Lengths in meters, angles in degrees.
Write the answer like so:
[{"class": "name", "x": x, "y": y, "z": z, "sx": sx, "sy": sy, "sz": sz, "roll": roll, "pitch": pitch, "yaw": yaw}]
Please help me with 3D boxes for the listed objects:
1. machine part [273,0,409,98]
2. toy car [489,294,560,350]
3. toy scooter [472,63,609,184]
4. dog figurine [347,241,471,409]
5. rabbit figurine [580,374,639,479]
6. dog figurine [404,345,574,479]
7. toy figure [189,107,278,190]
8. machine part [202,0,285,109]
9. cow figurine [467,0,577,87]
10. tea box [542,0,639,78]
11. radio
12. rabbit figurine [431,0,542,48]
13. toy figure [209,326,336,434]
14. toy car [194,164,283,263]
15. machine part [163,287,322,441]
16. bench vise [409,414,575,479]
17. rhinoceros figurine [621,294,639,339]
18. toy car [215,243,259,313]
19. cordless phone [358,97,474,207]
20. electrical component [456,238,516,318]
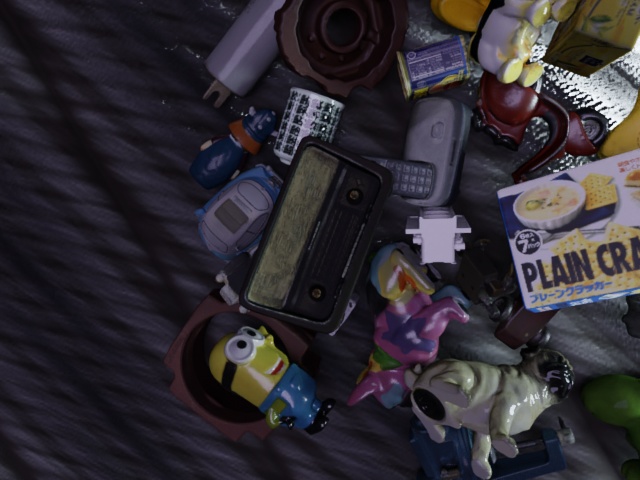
[{"class": "machine part", "x": 0.027, "y": -0.282, "z": 0.714, "sx": 0.179, "sy": 0.056, "sz": 0.179, "roll": -6, "pitch": 114, "yaw": -14}, {"class": "toy car", "x": 0.317, "y": 0.064, "z": 0.739, "sx": 0.089, "sy": 0.053, "sz": 0.202, "roll": 33, "pitch": 104, "yaw": -16}, {"class": "toy scooter", "x": 0.272, "y": -0.144, "z": 0.712, "sx": 0.184, "sy": 0.075, "sz": 0.135, "roll": 34, "pitch": 103, "yaw": 0}, {"class": "dog figurine", "x": 0.100, "y": 0.133, "z": 0.764, "sx": 0.191, "sy": 0.108, "sz": 0.219, "roll": 41, "pitch": 105, "yaw": 2}, {"class": "rabbit figurine", "x": 0.440, "y": 0.242, "z": 0.710, "sx": 0.159, "sy": 0.121, "sz": 0.170, "roll": -47, "pitch": 72, "yaw": 9}, {"class": "dog figurine", "x": 0.225, "y": 0.184, "z": 0.709, "sx": 0.172, "sy": 0.190, "sz": 0.121, "roll": 46, "pitch": 143, "yaw": 13}, {"class": "toy figure", "x": -0.126, "y": -0.140, "z": 0.795, "sx": 0.154, "sy": 0.064, "sz": 0.058, "roll": -40, "pitch": 51, "yaw": 8}, {"class": "machine part", "x": -0.085, "y": -0.289, "z": 0.758, "sx": 0.079, "sy": 0.079, "sz": 0.243, "roll": 43, "pitch": 104, "yaw": 3}, {"class": "cow figurine", "x": 0.233, "y": -0.271, "z": 0.616, "sx": 0.098, "sy": 0.068, "sz": 0.167, "roll": 52, "pitch": 139, "yaw": 38}, {"class": "tea box", "x": 0.330, "y": -0.261, "z": 0.635, "sx": 0.068, "sy": 0.169, "sz": 0.098, "roll": 23, "pitch": 102, "yaw": 8}, {"class": "radio", "x": -0.001, "y": -0.002, "z": 0.687, "sx": 0.131, "sy": 0.073, "sz": 0.229, "roll": 21, "pitch": 89, "yaw": 2}, {"class": "rabbit figurine", "x": 0.225, "y": -0.319, "z": 0.680, "sx": 0.162, "sy": 0.122, "sz": 0.173, "roll": -16, "pitch": 113, "yaw": 9}, {"class": "toy figure", "x": -0.070, "y": 0.195, "z": 0.730, "sx": 0.180, "sy": 0.082, "sz": 0.089, "roll": 40, "pitch": 100, "yaw": 1}, {"class": "toy car", "x": -0.115, "y": -0.033, "z": 0.785, "sx": 0.161, "sy": 0.103, "sz": 0.109, "roll": -43, "pitch": 89, "yaw": 15}, {"class": "machine part", "x": -0.115, "y": 0.182, "z": 0.820, "sx": 0.201, "sy": 0.087, "sz": 0.201, "roll": 36, "pitch": 104, "yaw": 5}, {"class": "bench vise", "x": 0.240, "y": 0.321, "z": 0.756, "sx": 0.241, "sy": 0.129, "sz": 0.223, "roll": -21, "pitch": 96, "yaw": 17}, {"class": "rhinoceros figurine", "x": 0.424, "y": 0.033, "z": 0.692, "sx": 0.073, "sy": 0.112, "sz": 0.190, "roll": 3, "pitch": 85, "yaw": 30}, {"class": "toy car", "x": -0.055, "y": 0.024, "z": 0.767, "sx": 0.202, "sy": 0.056, "sz": 0.073, "roll": -37, "pitch": 88, "yaw": -17}, {"class": "cordless phone", "x": 0.108, "y": -0.126, "z": 0.742, "sx": 0.184, "sy": 0.089, "sz": 0.146, "roll": 10, "pitch": 99, "yaw": 14}, {"class": "electrical component", "x": 0.226, "y": 0.045, "z": 0.738, "sx": 0.045, "sy": 0.102, "sz": 0.078, "roll": -16, "pitch": 130, "yaw": -12}]
